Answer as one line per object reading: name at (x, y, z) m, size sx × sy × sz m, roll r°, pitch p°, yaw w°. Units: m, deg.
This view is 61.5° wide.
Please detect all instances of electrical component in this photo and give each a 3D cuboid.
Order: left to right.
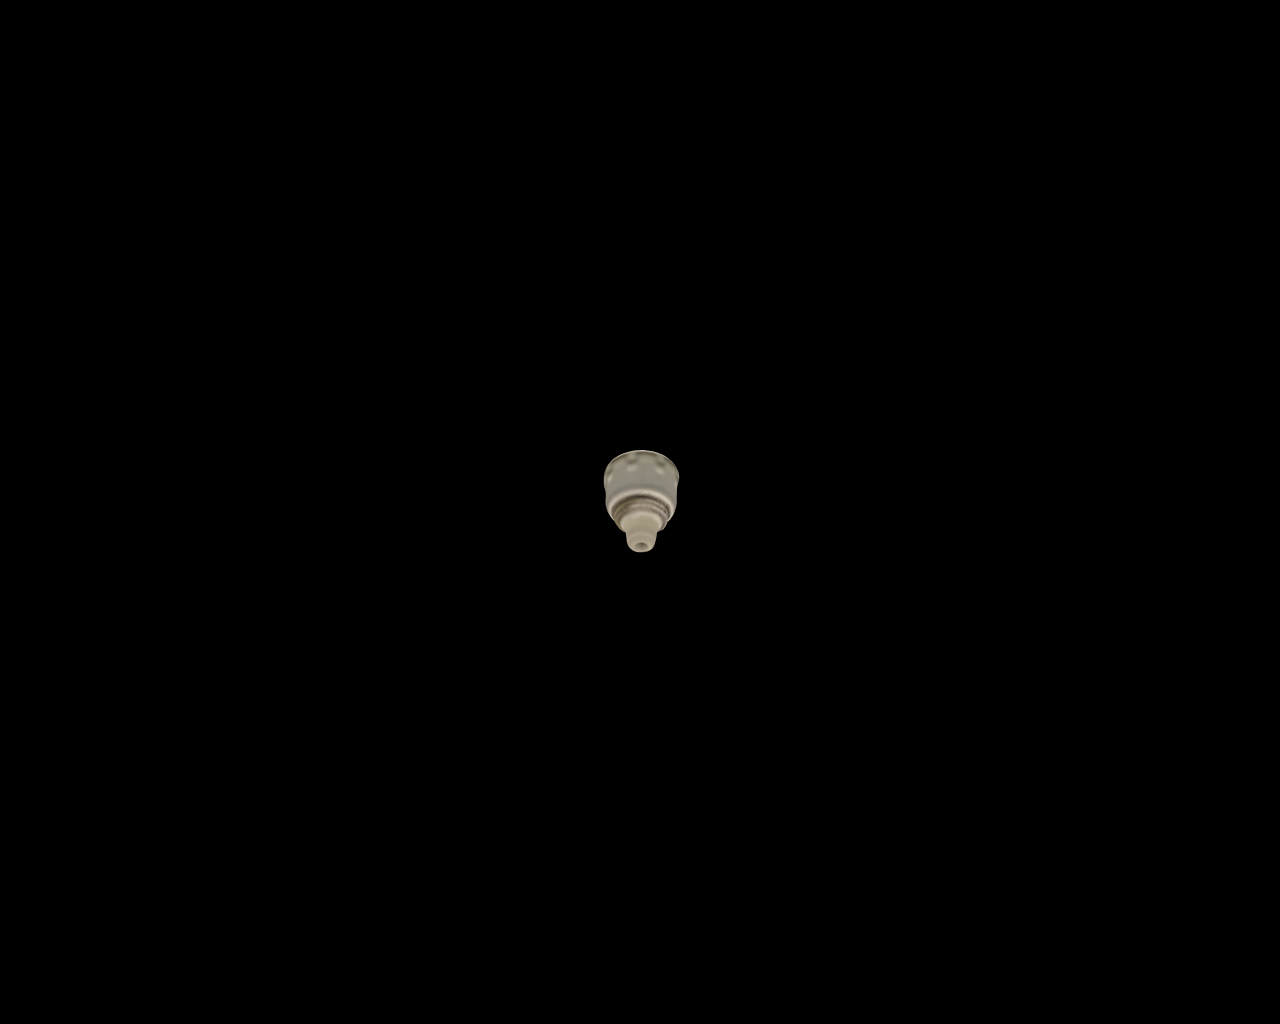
electrical component at (0.001, -0.003, 0.650) m, size 0.048 × 0.062 × 0.048 m, roll 0°, pitch -38°, yaw 0°
